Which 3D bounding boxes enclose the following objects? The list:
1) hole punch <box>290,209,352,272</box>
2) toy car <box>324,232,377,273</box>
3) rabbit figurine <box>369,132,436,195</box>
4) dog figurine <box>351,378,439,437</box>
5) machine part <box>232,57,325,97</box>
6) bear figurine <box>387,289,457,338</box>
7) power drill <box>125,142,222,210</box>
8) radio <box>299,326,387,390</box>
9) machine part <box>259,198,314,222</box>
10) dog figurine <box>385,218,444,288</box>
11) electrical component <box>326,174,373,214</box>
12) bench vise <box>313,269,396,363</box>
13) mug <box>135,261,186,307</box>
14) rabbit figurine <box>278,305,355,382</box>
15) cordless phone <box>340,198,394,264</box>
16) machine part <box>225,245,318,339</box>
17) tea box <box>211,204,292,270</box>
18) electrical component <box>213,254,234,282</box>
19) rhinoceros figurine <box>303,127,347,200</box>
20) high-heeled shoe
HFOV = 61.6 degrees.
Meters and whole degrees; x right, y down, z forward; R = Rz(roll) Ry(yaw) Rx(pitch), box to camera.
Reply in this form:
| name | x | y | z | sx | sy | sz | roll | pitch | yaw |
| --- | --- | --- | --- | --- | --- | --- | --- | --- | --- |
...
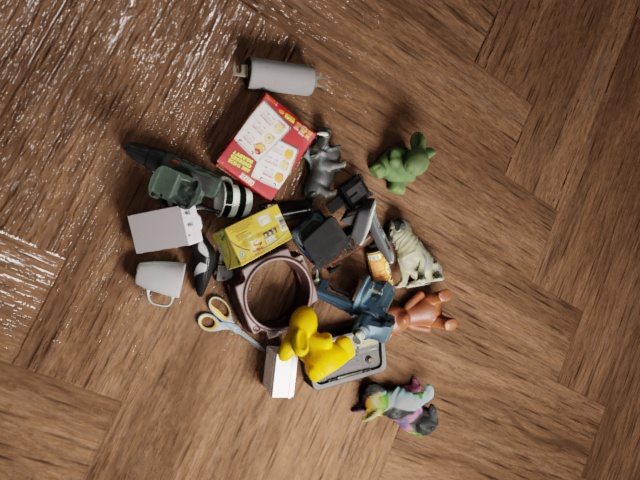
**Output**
| name | x | y | z | sx | sy | sz | roll | pitch | yaw |
| --- | --- | --- | --- | --- | --- | --- | --- | --- | --- |
| hole punch | -0.003 | -0.004 | 1.365 | 0.142 | 0.092 | 0.115 | -43 | 127 | -15 |
| toy car | 0.081 | 0.011 | 1.445 | 0.202 | 0.053 | 0.089 | -29 | 98 | -17 |
| rabbit figurine | 0.243 | -0.203 | 1.438 | 0.159 | 0.170 | 0.121 | -46 | 107 | -14 |
| dog figurine | 0.202 | 0.470 | 1.480 | 0.219 | 0.108 | 0.191 | -13 | 99 | -17 |
| machine part | -0.100 | -0.407 | 1.345 | 0.243 | 0.079 | 0.079 | 1 | 91 | -23 |
| bear figurine | 0.258 | 0.207 | 1.482 | 0.196 | 0.132 | 0.120 | -8 | 87 | -27 |
| power drill | -0.332 | -0.143 | 1.192 | 0.232 | 0.207 | 0.086 | 23 | 98 | -18 |
| radio | 0.061 | 0.307 | 1.432 | 0.230 | 0.073 | 0.131 | -10 | 95 | -20 |
| machine part | -0.082 | -0.072 | 1.384 | 0.139 | 0.039 | 0.084 | -16 | 89 | -18 |
| dog figurine | 0.268 | 0.031 | 1.505 | 0.172 | 0.121 | 0.190 | 10 | 66 | -56 |
| electrical component | 0.075 | -0.117 | 1.440 | 0.119 | 0.048 | 0.074 | -34 | 103 | -19 |
| bench vise | 0.083 | 0.166 | 1.382 | 0.241 | 0.128 | 0.224 | 23 | 52 | 13 |
| mug | -0.376 | 0.097 | 1.254 | 0.107 | 0.081 | 0.109 | 13 | 93 | -10 |
| rabbit figurine | -0.027 | 0.245 | 1.288 | 0.162 | 0.122 | 0.173 | -20 | 83 | -45 |
| cordless phone | 0.136 | -0.007 | 1.371 | 0.089 | 0.146 | 0.184 | -26 | 100 | 18 |
| machine part | -0.117 | 0.128 | 1.336 | 0.201 | 0.087 | 0.201 | -25 | 104 | -24 |
| tea box | -0.160 | -0.009 | 1.278 | 0.169 | 0.068 | 0.098 | -28 | 97 | -40 |
| electrical component | -0.233 | 0.083 | 1.336 | 0.063 | 0.021 | 0.094 | 6 | 90 | -22 |
| rhinoceros figurine | 0.006 | -0.197 | 1.402 | 0.112 | 0.073 | 0.190 | 12 | 89 | -11 |
| high-heeled shoe | -0.321 | 0.007 | 1.279 | 0.145 | 0.086 | 0.248 | 11 | 98 | 1 |
